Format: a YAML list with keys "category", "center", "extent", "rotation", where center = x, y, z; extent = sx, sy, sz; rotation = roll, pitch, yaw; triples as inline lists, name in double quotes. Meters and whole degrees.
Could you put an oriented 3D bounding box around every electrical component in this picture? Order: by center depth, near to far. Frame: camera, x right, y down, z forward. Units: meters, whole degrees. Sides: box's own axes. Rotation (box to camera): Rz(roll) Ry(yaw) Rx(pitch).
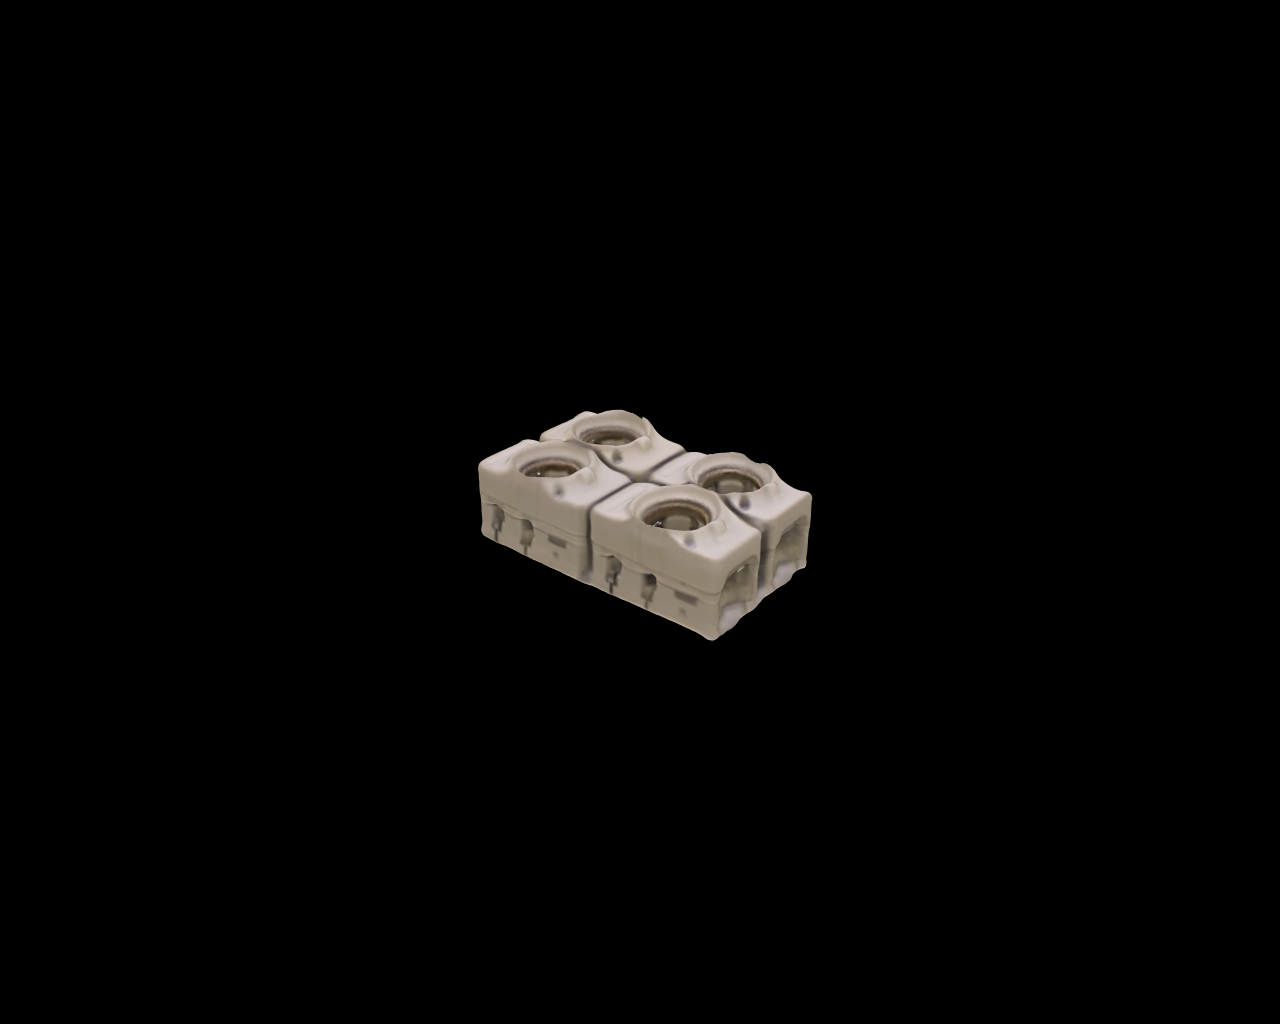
- category: "electrical component"
  center: [0.001, -0.003, 0.650]
  extent: [0.186, 0.060, 0.106]
  rotation: [22, 37, 34]
